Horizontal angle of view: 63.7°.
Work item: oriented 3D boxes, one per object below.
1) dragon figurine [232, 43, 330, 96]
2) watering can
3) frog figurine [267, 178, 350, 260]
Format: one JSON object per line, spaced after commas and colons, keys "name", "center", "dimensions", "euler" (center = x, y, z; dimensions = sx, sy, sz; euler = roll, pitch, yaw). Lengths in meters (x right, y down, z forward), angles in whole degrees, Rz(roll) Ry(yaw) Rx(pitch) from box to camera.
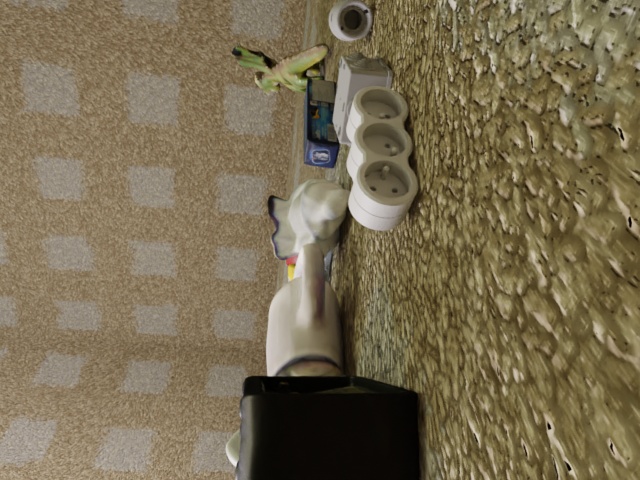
{"name": "dragon figurine", "center": [-0.106, -0.444, 1.311], "dimensions": [0.409, 0.243, 0.122], "euler": [154, 125, -85]}
{"name": "watering can", "center": [-0.027, 0.166, 0.744], "dimensions": [0.230, 0.104, 0.339], "euler": [-94, 11, -46]}
{"name": "frog figurine", "center": [0.002, -0.040, 0.790], "dimensions": [0.157, 0.121, 0.141], "euler": [-27, 40, 39]}
